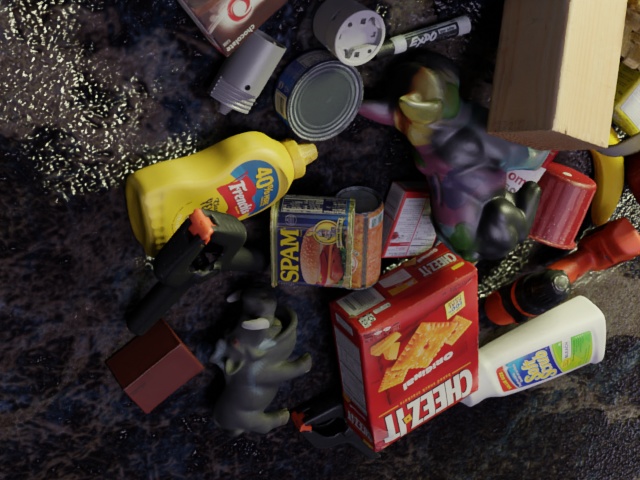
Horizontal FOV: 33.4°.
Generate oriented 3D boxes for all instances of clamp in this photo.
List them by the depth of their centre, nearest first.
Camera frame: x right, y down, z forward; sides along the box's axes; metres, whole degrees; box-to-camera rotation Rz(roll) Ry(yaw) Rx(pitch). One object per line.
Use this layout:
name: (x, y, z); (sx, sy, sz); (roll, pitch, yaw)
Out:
clamp: (-0.107, 0.018, 1.029); (0.164, 0.036, 0.210); (-27, 165, -23)
clamp: (0.035, 0.237, 1.352); (0.171, 0.039, 0.120); (-1, 116, -31)

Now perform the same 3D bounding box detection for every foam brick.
foam brick: (-0.173, 0.130, 1.110); (0.078, 0.051, 0.053); (-38, 135, -7)

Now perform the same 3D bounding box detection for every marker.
marker: (0.099, -0.203, 1.077); (0.121, 0.020, 0.020); (-21, 132, -23)

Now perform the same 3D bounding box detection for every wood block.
wood block: (0.240, -0.199, 1.067); (0.090, 0.090, 0.206); (12, 85, -38)

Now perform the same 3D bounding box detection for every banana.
banana: (0.348, -0.094, 1.332); (0.069, 0.037, 0.197); (-32, 136, 4)

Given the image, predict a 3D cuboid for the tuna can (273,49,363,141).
tuna can: (-0.002, -0.142, 1.040); (0.086, 0.034, 0.086); (-19, 131, -24)

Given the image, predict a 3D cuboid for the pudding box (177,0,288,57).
pudding box: (-0.070, -0.229, 0.920); (0.113, 0.039, 0.090); (-42, 137, -1)

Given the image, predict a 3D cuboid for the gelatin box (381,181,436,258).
gelatin box: (0.102, -0.023, 1.209); (0.073, 0.030, 0.089); (-2, 122, -37)

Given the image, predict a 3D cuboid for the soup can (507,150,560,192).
soup can: (0.231, -0.100, 1.217); (0.068, 0.069, 0.102); (19, 110, -43)

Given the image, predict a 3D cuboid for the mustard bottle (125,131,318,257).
mustard bottle: (-0.088, -0.055, 1.025); (0.191, 0.058, 0.096); (-23, 144, -21)

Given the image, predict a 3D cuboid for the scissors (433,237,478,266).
scissors: (0.150, 0.061, 1.318); (0.096, 0.016, 0.202); (2, 120, -35)

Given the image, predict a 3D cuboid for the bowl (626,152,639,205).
bowl: (0.430, -0.107, 1.327); (0.055, 0.162, 0.162); (29, 106, -5)

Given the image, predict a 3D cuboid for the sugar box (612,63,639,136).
sugar box: (0.414, -0.213, 1.281); (0.176, 0.048, 0.093); (-53, 136, 4)

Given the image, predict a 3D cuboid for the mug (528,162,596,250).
mug: (0.268, -0.049, 1.279); (0.117, 0.093, 0.081); (19, 108, -4)

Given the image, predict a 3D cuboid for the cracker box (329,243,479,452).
cracker box: (0.105, 0.129, 1.252); (0.164, 0.072, 0.214); (-27, 134, -20)

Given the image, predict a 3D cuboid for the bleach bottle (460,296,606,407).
bleach bottle: (0.270, 0.167, 1.454); (0.250, 0.068, 0.102); (-23, 131, -17)

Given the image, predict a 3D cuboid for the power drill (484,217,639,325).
power drill: (0.309, 0.039, 1.331); (0.187, 0.057, 0.185); (-27, 177, -19)

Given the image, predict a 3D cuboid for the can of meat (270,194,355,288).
can of meat: (-0.007, 0.001, 1.102); (0.084, 0.057, 0.102); (3, 127, 3)
